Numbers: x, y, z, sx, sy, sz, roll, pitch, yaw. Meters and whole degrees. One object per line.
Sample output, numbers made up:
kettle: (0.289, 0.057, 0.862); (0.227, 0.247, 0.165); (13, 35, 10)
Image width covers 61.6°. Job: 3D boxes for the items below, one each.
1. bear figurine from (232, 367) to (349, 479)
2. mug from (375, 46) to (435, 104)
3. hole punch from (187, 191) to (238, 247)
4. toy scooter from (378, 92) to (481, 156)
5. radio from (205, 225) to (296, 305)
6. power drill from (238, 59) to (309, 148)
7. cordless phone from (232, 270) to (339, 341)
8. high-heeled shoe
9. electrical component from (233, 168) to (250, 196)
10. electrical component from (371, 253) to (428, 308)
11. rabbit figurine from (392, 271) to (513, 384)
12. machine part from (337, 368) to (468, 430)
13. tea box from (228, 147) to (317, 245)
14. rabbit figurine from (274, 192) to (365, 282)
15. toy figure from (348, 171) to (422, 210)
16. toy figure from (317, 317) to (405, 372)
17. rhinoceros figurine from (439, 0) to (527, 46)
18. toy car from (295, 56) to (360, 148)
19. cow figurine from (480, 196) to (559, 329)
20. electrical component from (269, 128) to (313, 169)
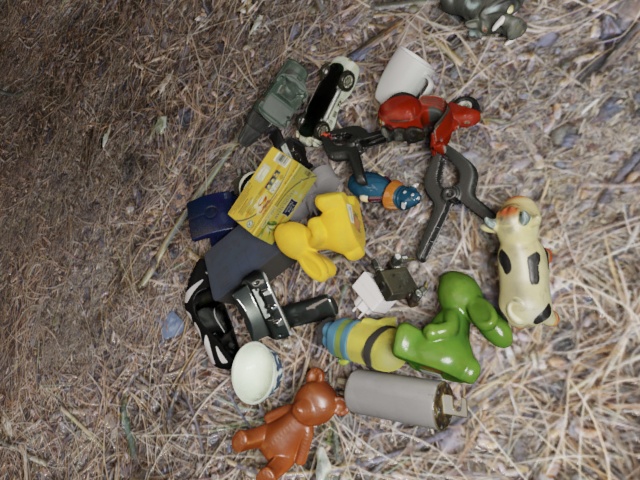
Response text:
bear figurine: (-0.048, 0.337, 0.981); (0.120, 0.132, 0.195); (48, 115, 24)
mug: (0.162, -0.292, 1.017); (0.110, 0.081, 0.107); (52, 122, 27)
hole punch: (-0.248, -0.051, 1.270); (0.116, 0.092, 0.142); (-29, 58, 26)
toy scooter: (0.180, -0.198, 0.932); (0.184, 0.075, 0.135); (6, 51, 22)
radio: (-0.149, 0.032, 1.179); (0.229, 0.073, 0.131); (-37, 57, 24)
power drill: (-0.100, -0.290, 1.179); (0.232, 0.086, 0.207); (-53, 12, 4)
cordless phone: (-0.065, 0.117, 1.061); (0.184, 0.089, 0.146); (-19, 99, 25)
high-heeled shoe: (-0.233, 0.160, 1.189); (0.145, 0.086, 0.248); (-11, 88, 56)
electrical component: (-0.176, -0.134, 1.275); (0.063, 0.021, 0.094); (-25, 63, 31)
electrical component: (0.142, 0.069, 0.940); (0.045, 0.078, 0.102); (-59, 40, 43)
rabbit figurine: (0.209, 0.126, 0.839); (0.159, 0.121, 0.170); (5, 66, 44)
machine part: (0.129, 0.262, 0.890); (0.243, 0.079, 0.079); (-2, 77, 37)
tea box: (-0.096, -0.090, 1.086); (0.098, 0.068, 0.169); (39, 96, 37)
rabbit figurine: (-0.002, -0.003, 1.041); (0.173, 0.122, 0.162); (-11, 93, 16)
toy figure: (0.124, -0.090, 1.001); (0.155, 0.057, 0.064); (24, 98, 36)
toy figure: (0.073, 0.183, 0.946); (0.180, 0.089, 0.082); (6, 126, 35)
rhinoceros figurine: (0.287, -0.412, 0.946); (0.112, 0.073, 0.190); (-53, 52, 13)
toy car: (0.014, -0.292, 1.145); (0.074, 0.056, 0.201); (33, 101, 33)
cow figurine: (0.293, 0.030, 0.788); (0.086, 0.127, 0.195); (-7, 76, 34)
electrical component: (-0.072, -0.189, 1.190); (0.075, 0.047, 0.119); (-42, 55, 22)
